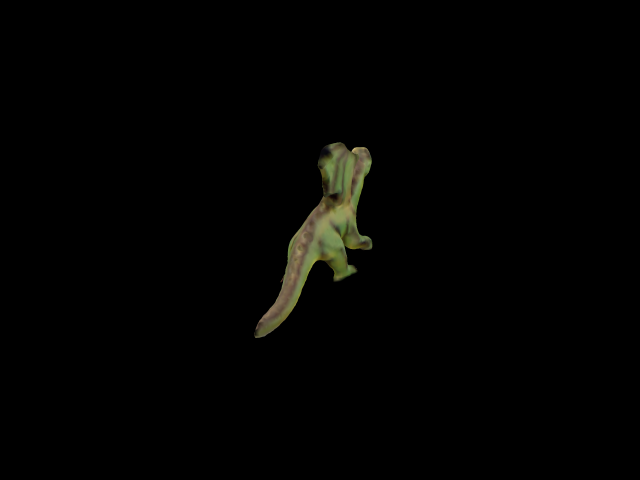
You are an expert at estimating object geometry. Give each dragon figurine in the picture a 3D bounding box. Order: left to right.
[{"bbox_3d":[0.003,-0.043,0.850,0.122,0.238,0.418,11,31,20],"label":"dragon figurine"}]
